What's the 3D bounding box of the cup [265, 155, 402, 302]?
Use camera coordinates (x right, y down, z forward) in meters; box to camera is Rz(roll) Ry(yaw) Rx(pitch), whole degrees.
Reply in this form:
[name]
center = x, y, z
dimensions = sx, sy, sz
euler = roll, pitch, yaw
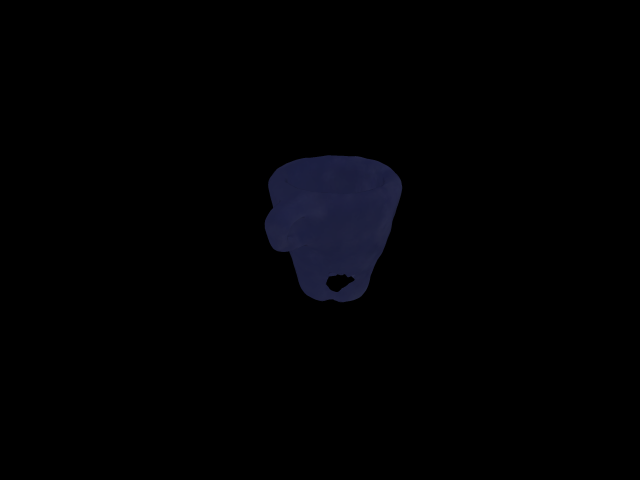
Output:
[cup]
center = 0.004, 0.001, 0.400
dimensions = 0.091, 0.095, 0.118
euler = 16, 31, 28
